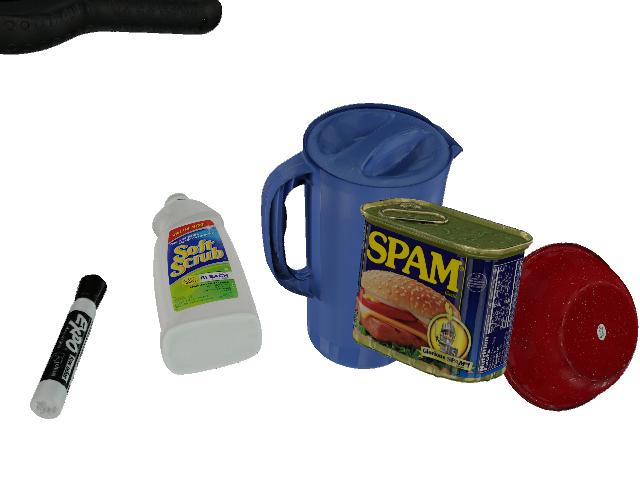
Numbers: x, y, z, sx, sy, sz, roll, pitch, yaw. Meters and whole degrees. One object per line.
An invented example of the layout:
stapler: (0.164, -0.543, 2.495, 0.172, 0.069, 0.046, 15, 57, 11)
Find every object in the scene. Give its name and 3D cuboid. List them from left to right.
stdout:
clamp: (-0.158, -0.146, 0.636, 0.171, 0.039, 0.120, -11, 31, -29)
marker: (-0.159, 0.063, 0.681, 0.020, 0.020, 0.121, 0, 38, 6)
bleach bottle: (-0.136, 0.030, 1.118, 0.102, 0.068, 0.251, -11, 37, -12)
pitcher: (0.035, 0.005, 1.003, 0.149, 0.243, 0.144, 16, 40, 15)
can of meat: (0.068, 0.028, 0.631, 0.102, 0.084, 0.057, 20, 23, 40)
bowl: (0.243, 0.083, 0.997, 0.161, 0.162, 0.055, 0, 1, -27)
